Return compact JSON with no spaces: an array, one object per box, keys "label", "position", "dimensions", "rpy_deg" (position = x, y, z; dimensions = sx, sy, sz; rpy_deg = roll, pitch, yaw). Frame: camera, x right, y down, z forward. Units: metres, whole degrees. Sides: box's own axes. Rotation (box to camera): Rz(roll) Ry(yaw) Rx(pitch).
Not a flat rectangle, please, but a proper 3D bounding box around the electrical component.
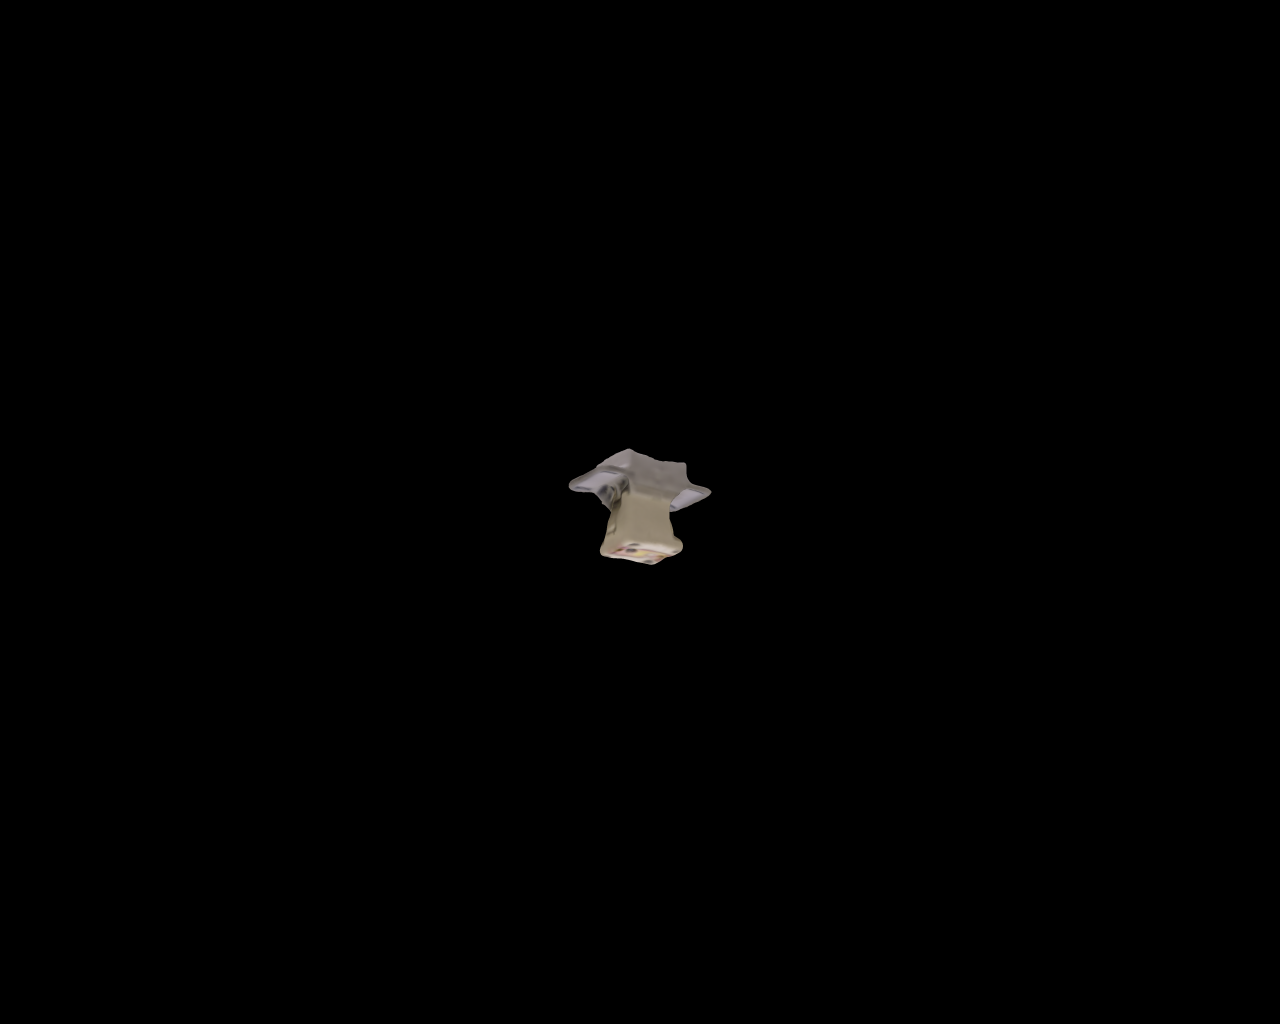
[{"label":"electrical component","position":[0.001,-0.003,0.650],"dimensions":[0.081,0.064,0.042],"rpy_deg":[12,-23,-31]}]
